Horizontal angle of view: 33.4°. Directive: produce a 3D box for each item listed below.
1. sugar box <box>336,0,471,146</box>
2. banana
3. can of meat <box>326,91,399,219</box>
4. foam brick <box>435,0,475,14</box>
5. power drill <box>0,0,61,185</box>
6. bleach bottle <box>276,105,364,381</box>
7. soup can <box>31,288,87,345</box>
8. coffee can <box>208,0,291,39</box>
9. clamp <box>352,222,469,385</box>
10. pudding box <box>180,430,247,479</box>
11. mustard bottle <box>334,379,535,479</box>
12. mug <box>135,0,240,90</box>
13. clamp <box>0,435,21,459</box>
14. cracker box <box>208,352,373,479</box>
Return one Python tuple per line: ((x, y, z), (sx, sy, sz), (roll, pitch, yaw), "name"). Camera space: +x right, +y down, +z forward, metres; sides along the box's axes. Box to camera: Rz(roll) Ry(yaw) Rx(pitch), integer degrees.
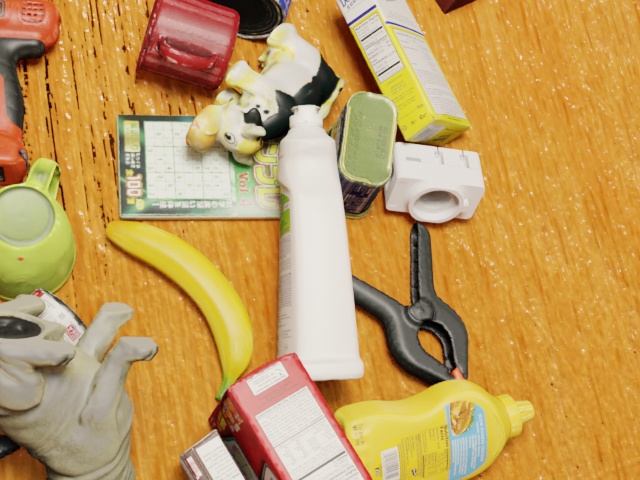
((0.083, -0.183, 1.084), (0.093, 0.048, 0.176), (0, 60, -60), "sugar box")
((-0.117, 0.049, 0.980), (0.069, 0.037, 0.198), (-32, 81, -22), "banana")
((0.037, -0.083, 1.039), (0.057, 0.084, 0.102), (11, 68, -10), "can of meat")
((0.144, -0.297, 1.160), (0.053, 0.051, 0.078), (-27, 79, -23), "foam brick")
((-0.337, -0.146, 0.986), (0.184, 0.057, 0.187), (1, 72, -9), "power drill")
((-0.006, 0.001, 0.966), (0.068, 0.103, 0.251), (0, 83, -16), "bleach bottle")
((-0.254, 0.099, 0.912), (0.068, 0.069, 0.102), (41, 66, 3), "soup can")
((-0.067, -0.290, 1.078), (0.102, 0.103, 0.140), (18, 68, -7), "coffee can")
((0.095, 0.064, 1.026), (0.120, 0.039, 0.171), (-35, 81, -19), "clamp")
((-0.080, 0.209, 0.890), (0.039, 0.113, 0.090), (-32, 82, -11), "pudding box")
((0.108, 0.177, 0.966), (0.191, 0.058, 0.096), (-12, 109, -18), "mustard bottle")
((-0.126, -0.190, 1.027), (0.081, 0.117, 0.093), (16, 112, -13), "mug")
((-0.347, 0.206, 0.834), (0.210, 0.036, 0.164), (21, 63, -7), "clamp")
((-0.005, 0.210, 0.881), (0.072, 0.164, 0.214), (-29, 80, -19), "cracker box")
